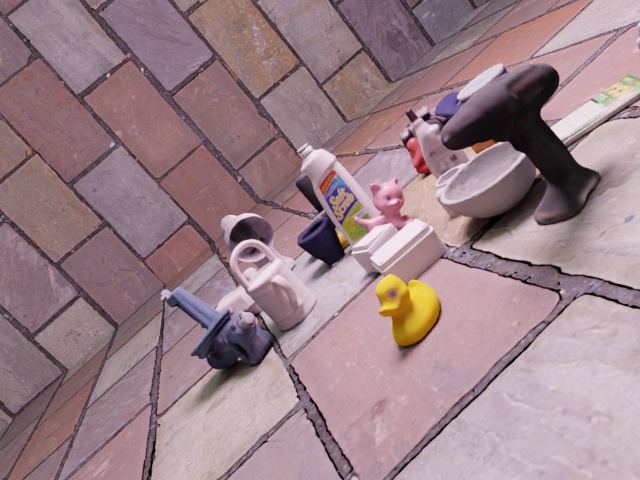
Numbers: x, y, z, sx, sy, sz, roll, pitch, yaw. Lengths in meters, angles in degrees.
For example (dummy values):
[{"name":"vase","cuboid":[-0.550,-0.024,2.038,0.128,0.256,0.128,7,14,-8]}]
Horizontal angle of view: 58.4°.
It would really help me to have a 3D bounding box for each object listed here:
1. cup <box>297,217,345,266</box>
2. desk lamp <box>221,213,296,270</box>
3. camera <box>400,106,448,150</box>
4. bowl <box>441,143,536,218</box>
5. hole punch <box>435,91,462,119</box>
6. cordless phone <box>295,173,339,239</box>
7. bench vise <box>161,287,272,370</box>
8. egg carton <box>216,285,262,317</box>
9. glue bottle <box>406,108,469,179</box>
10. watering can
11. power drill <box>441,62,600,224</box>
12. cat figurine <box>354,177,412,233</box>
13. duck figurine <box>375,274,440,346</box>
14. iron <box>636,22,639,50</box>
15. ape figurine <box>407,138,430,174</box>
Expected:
[{"name":"cup","cuboid":[0.012,0.005,1.311,0.091,0.095,0.118,-34,15,25]},{"name":"desk lamp","cuboid":[-0.170,0.021,1.497,0.118,0.214,0.203,-44,14,-12]},{"name":"camera","cuboid":[0.272,-0.278,1.479,0.143,0.101,0.137,-34,15,26]},{"name":"bowl","cuboid":[0.281,-0.087,0.917,0.167,0.075,0.167,-38,14,12]},{"name":"hole punch","cuboid":[0.358,-0.331,1.433,0.109,0.091,0.101,-50,16,-31]},{"name":"cordless phone","cuboid":[-0.018,-0.067,1.423,0.148,0.185,0.094,-43,14,-8]},{"name":"bench vise","cuboid":[-0.210,0.160,1.162,0.207,0.220,0.121,-33,16,27]},{"name":"egg carton","cuboid":[-0.202,0.166,1.437,0.150,0.069,0.107,-36,15,19]},{"name":"glue bottle","cuboid":[0.235,-0.205,1.196,0.078,0.173,0.037,-33,16,29]},{"name":"watering can","cuboid":[-0.110,0.086,1.176,0.172,0.194,0.101,-26,20,45]},{"name":"power drill","cuboid":[0.278,-0.129,0.773,0.230,0.208,0.075,-49,16,-30]},{"name":"cat figurine","cuboid":[0.128,-0.062,1.160,0.128,0.118,0.067,-40,14,4]},{"name":"duck figurine","cuboid":[0.116,0.085,0.804,0.077,0.086,0.105,-28,19,42]},{"name":"iron","cuboid":[0.500,-0.289,0.816,0.259,0.141,0.118,-49,16,-31]},{"name":"ape figurine","cuboid":[0.240,-0.203,1.349,0.078,0.092,0.076,-46,15,-22]}]
